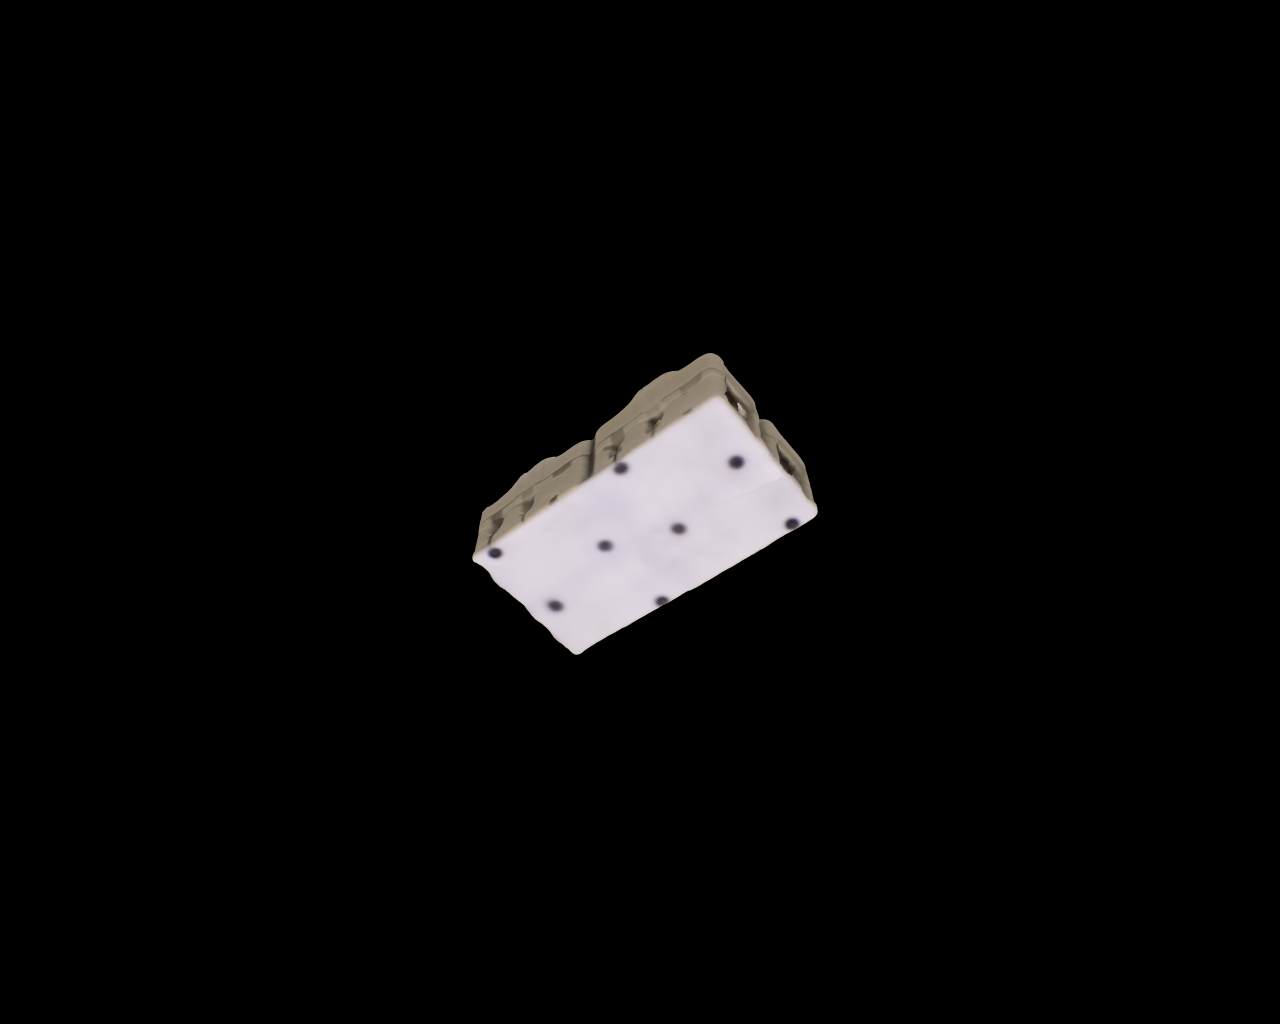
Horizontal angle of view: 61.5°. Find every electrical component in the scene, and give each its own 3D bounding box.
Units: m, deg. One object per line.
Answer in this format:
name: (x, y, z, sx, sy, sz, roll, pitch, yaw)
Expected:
electrical component: (0.001, -0.003, 0.650, 0.186, 0.105, 0.060, -33, 29, 21)
